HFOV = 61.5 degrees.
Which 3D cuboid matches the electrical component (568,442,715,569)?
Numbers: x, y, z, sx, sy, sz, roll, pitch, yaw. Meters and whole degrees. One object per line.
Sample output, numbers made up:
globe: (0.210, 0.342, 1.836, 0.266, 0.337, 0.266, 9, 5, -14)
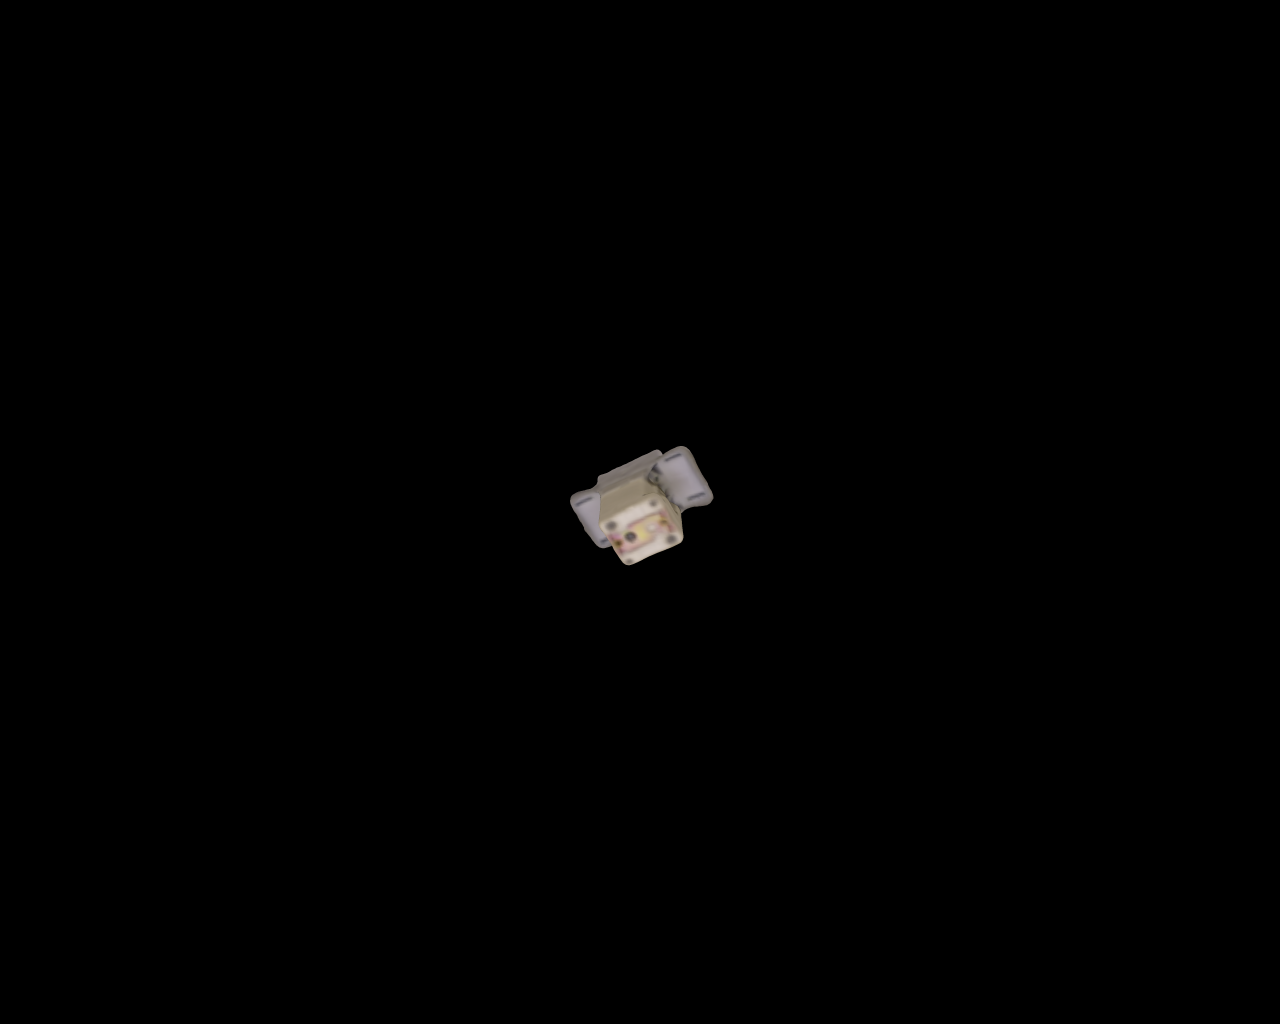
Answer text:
electrical component: (0.001, -0.003, 0.650, 0.081, 0.042, 0.064, -25, 27, 14)
